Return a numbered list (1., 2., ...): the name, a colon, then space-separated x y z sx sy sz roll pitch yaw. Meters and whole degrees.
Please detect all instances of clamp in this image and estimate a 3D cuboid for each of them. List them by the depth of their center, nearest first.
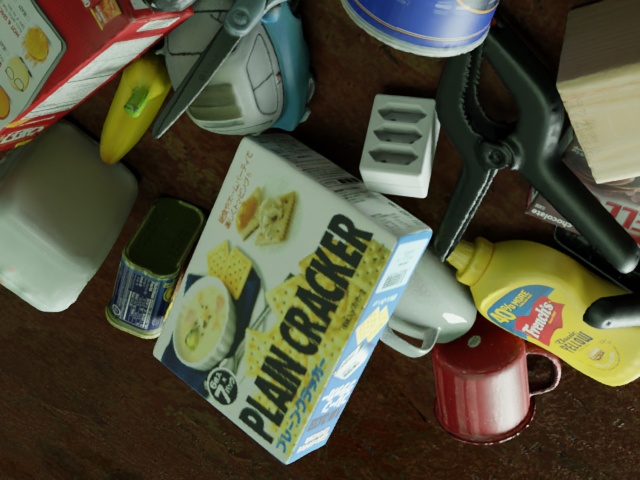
1. clamp: 0.128 -0.063 0.774 0.165 0.036 0.210 -5 118 39
2. clamp: 0.259 0.049 0.816 0.171 0.120 0.039 22 129 -6

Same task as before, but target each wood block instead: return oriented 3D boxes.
1. wood block: 0.265 -0.114 0.670 0.206 0.090 0.090 -11 128 29

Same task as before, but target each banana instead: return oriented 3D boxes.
1. banana: -0.147 -0.109 0.837 0.037 0.069 0.198 38 165 -7

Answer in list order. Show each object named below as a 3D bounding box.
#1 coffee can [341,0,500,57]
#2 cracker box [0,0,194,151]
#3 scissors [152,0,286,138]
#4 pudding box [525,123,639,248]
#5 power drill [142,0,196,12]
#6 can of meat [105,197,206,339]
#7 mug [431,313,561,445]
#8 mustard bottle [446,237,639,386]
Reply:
1. coffee can: 0.078 -0.199 0.652 0.103 0.102 0.140 20 136 1
2. cracker box: -0.205 -0.180 0.759 0.214 0.071 0.164 -27 87 39
3. scissors: -0.060 -0.166 0.709 0.096 0.201 0.016 51 174 -2
4. pudding box: 0.223 -0.039 0.796 0.113 0.039 0.090 23 136 0
5. power drill: -0.051 -0.223 0.602 0.057 0.184 0.187 51 179 17
6. can of meat: -0.146 0.022 0.955 0.057 0.102 0.084 23 134 0
7. mug: 0.154 0.119 0.945 0.117 0.093 0.081 -6 126 8
8. mustard bottle: 0.187 0.049 0.881 0.191 0.058 0.096 28 147 -6
